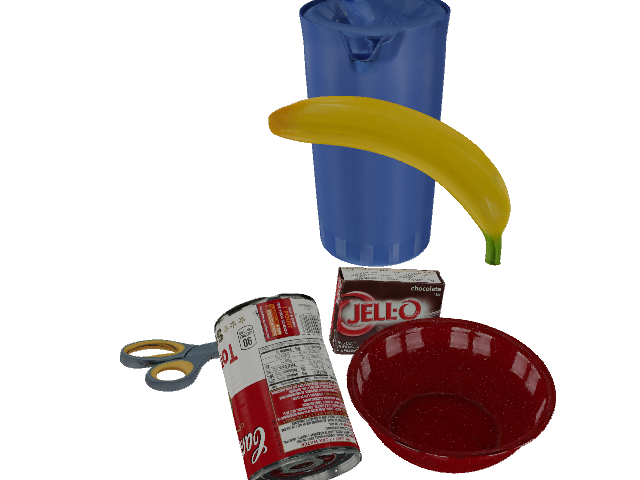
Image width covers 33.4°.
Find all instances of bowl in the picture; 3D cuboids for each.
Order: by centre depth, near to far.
[{"bbox_3d":[0.100,0.130,0.840,0.162,0.055,0.162,1,35,-1],"label":"bowl"}]

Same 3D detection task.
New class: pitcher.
[{"bbox_3d":[0.053,-0.108,1.003,0.149,0.243,0.145,-20,33,-30],"label":"pitcher"}]

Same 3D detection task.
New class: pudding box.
[{"bbox_3d":[0.070,0.076,1.139,0.113,0.090,0.039,1,27,-10],"label":"pudding box"}]

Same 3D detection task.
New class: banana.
[{"bbox_3d":[0.061,-0.059,0.756,0.198,0.069,0.037,31,3,-2],"label":"banana"}]

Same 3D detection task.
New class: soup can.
[{"bbox_3d":[-0.021,0.091,0.639,0.068,0.102,0.068,-13,-25,-6],"label":"soup can"}]

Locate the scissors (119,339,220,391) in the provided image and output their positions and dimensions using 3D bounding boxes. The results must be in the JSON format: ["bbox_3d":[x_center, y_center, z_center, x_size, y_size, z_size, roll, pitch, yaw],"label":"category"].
[{"bbox_3d":[-0.115,0.130,1.162,0.201,0.016,0.096,-1,27,-20],"label":"scissors"}]
